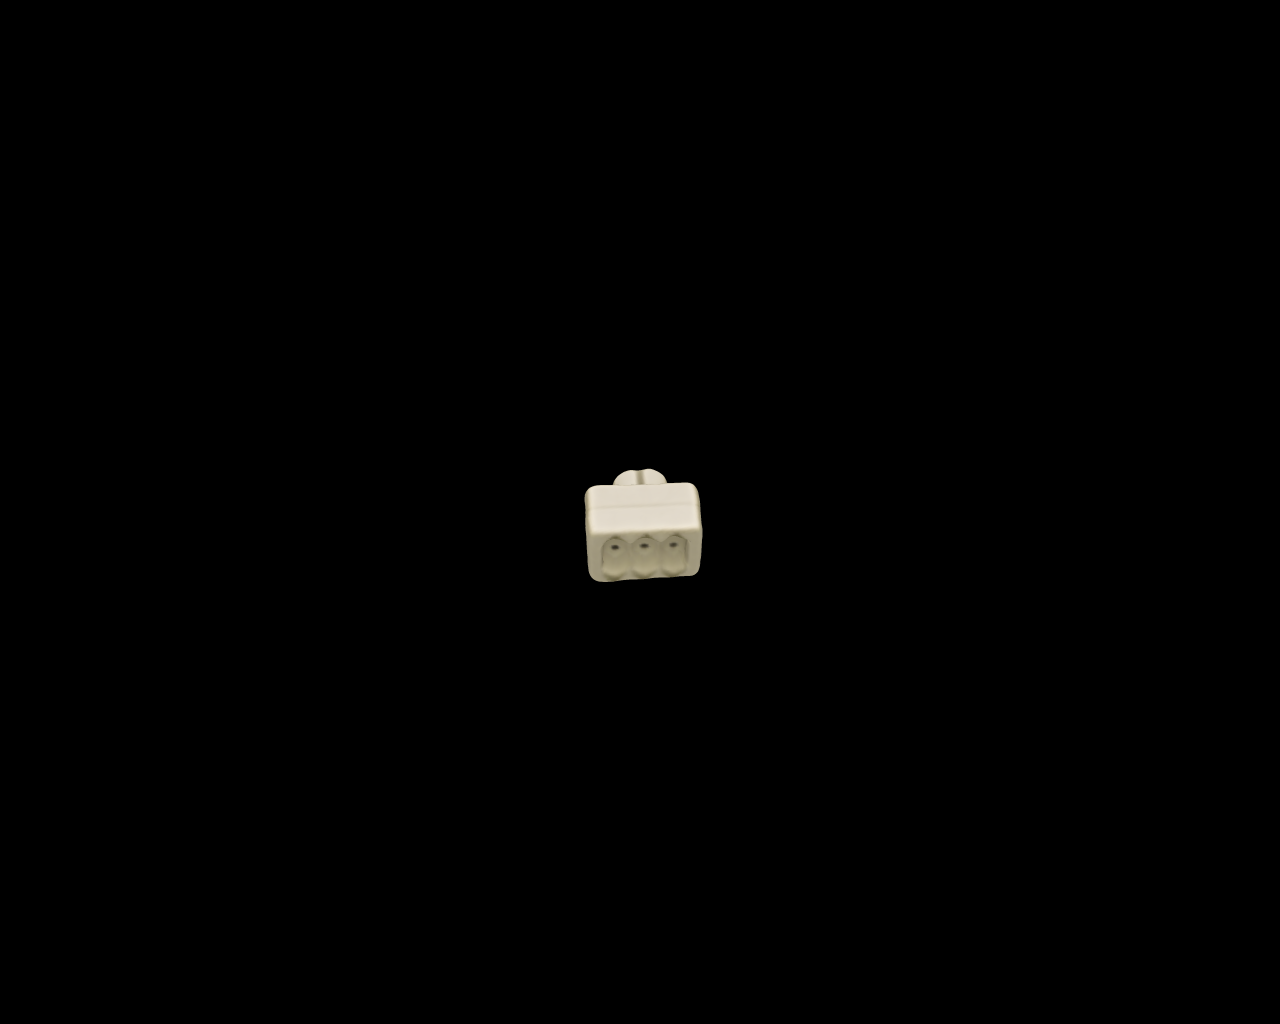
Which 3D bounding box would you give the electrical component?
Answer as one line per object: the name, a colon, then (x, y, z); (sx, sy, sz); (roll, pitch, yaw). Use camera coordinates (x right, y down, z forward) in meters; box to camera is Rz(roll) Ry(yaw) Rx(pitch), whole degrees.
electrical component: (0.001, -0.003, 0.650); (0.066, 0.077, 0.047); (-2, -40, -2)
